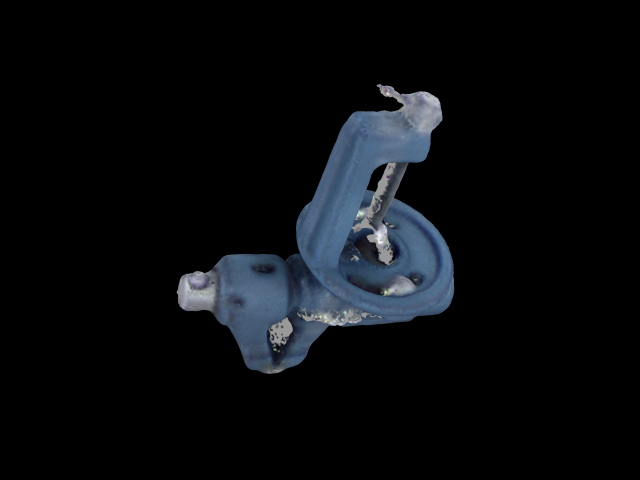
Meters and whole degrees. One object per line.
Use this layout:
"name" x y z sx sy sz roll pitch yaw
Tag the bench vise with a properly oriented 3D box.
"bench vise" 0.010 0.009 0.393 0.208 0.220 0.121 -26 54 -21
